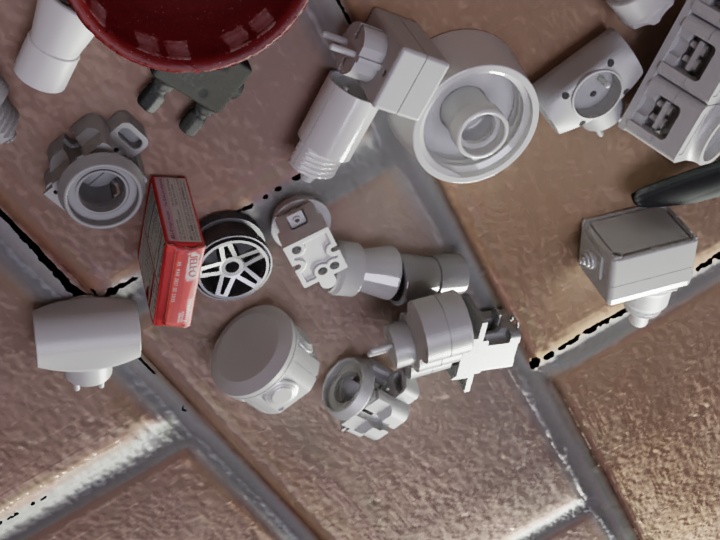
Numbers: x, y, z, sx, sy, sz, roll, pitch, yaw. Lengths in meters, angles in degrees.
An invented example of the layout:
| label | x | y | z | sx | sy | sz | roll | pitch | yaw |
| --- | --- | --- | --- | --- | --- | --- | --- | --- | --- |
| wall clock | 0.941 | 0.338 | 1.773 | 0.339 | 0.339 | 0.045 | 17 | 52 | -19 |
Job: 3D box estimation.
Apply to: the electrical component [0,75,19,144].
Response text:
| label | x | y | z | sx | sy | sz | roll | pitch | yaw |
| --- | --- | --- | --- | --- | --- | --- | --- | --- | --- |
| electrical component | -0.246 | -0.112 | 0.679 | 0.043 | 0.043 | 0.081 | -30 | 132 | 4 |

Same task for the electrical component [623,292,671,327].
| label | x | y | z | sx | sy | sz | roll | pitch | yaw |
| --- | --- | --- | --- | --- | --- | --- | --- | --- | --- |
| electrical component | 0.262 | 0.024 | 0.990 | 0.043 | 0.043 | 0.062 | -9 | 132 | -14 |

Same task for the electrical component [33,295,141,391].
| label | x | y | z | sx | sy | sz | roll | pitch | yaw |
| --- | --- | --- | --- | --- | --- | --- | --- | --- | --- |
| electrical component | -0.211 | 0.063 | 0.834 | 0.077 | 0.044 | 0.079 | -5 | 129 | -17 |

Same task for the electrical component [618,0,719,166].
| label | x | y | z | sx | sy | sz | roll | pitch | yaw |
| --- | --- | --- | --- | --- | --- | --- | --- | --- | --- |
| electrical component | 0.274 | -0.159 | 0.810 | 0.089 | 0.062 | 0.150 | -16 | 138 | -48 |

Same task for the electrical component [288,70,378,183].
| label | x | y | z | sx | sy | sz | roll | pitch | yaw |
| --- | --- | --- | --- | --- | --- | --- | --- | --- | --- |
| electrical component | -0.022 | -0.098 | 0.778 | 0.043 | 0.043 | 0.081 | 14 | 121 | -30 |

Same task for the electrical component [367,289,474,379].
| label | x | y | z | sx | sy | sz | roll | pitch | yaw |
| --- | --- | --- | --- | --- | --- | --- | --- | --- | --- |
| electrical component | 0.042 | 0.059 | 0.890 | 0.074 | 0.052 | 0.138 | -15 | 168 | -10 |

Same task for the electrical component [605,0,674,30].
| label | x | y | z | sx | sy | sz | roll | pitch | yaw |
| --- | --- | --- | --- | --- | --- | --- | --- | --- | --- |
| electrical component | 0.195 | -0.207 | 0.776 | 0.043 | 0.043 | 0.062 | -42 | 129 | 14 |

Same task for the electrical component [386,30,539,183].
| label | x | y | z | sx | sy | sz | roll | pitch | yaw |
| --- | --- | --- | --- | --- | --- | --- | --- | --- | --- |
| electrical component | 0.080 | -0.115 | 0.793 | 0.108 | 0.060 | 0.108 | -11 | 130 | -13 |

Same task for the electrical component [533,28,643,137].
| label | x | y | z | sx | sy | sz | roll | pitch | yaw |
| --- | --- | --- | --- | --- | --- | --- | --- | --- | --- |
| electrical component | 0.180 | -0.133 | 0.828 | 0.077 | 0.044 | 0.079 | -36 | 132 | 9 |

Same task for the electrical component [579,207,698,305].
| label | x | y | z | sx | sy | sz | roll | pitch | yaw |
| --- | --- | --- | --- | --- | --- | --- | --- | --- | --- |
| electrical component | 0.235 | -0.011 | 0.937 | 0.096 | 0.061 | 0.061 | -14 | 131 | -11 |

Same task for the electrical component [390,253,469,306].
| label | x | y | z | sx | sy | sz | roll | pitch | yaw |
| --- | --- | --- | --- | --- | --- | --- | --- | --- | --- |
| electrical component | 0.057 | 0.005 | 0.896 | 0.065 | 0.044 | 0.044 | -4 | 129 | -24 |

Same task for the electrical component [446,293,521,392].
| label | x | y | z | sx | sy | sz | roll | pitch | yaw |
| --- | --- | --- | --- | --- | --- | --- | --- | --- | --- |
| electrical component | 0.107 | 0.064 | 0.961 | 0.064 | 0.042 | 0.081 | -5 | 129 | -20 |

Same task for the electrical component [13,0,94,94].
| label | x | y | z | sx | sy | sz | roll | pitch | yaw |
| --- | --- | --- | --- | --- | --- | --- | --- | --- | --- |
| electrical component | -0.191 | -0.144 | 0.677 | 0.044 | 0.044 | 0.065 | 17 | 124 | -31 |

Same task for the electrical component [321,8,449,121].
| label | x | y | z | sx | sy | sz | roll | pitch | yaw |
| --- | --- | --- | --- | --- | --- | --- | --- | --- | --- |
| electrical component | 0.009 | -0.146 | 0.736 | 0.077 | 0.065 | 0.047 | 13 | 121 | -30 |

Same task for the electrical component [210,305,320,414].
| label | x | y | z | sx | sy | sz | roll | pitch | yaw |
| --- | --- | --- | --- | --- | --- | --- | --- | --- | --- |
| electrical component | -0.077 | 0.073 | 0.873 | 0.080 | 0.080 | 0.051 | -37 | 137 | 10 |

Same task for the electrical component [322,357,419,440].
| label | x | y | z | sx | sy | sz | roll | pitch | yaw |
| --- | --- | --- | --- | --- | --- | --- | --- | --- | --- |
| electrical component | 0.004 | 0.111 | 0.947 | 0.078 | 0.058 | 0.057 | -38 | 132 | 27 |

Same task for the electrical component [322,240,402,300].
| label | x | y | z | sx | sy | sz | roll | pitch | yaw |
| --- | --- | --- | --- | --- | --- | --- | --- | --- | --- |
| electrical component | 0.000 | 0.000 | 0.866 | 0.055 | 0.045 | 0.045 | 6 | 125 | -25 |

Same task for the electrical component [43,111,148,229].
| label | x | y | z | sx | sy | sz | roll | pitch | yaw |
| --- | --- | --- | --- | --- | --- | --- | --- | --- | --- |
| electrical component | -0.179 | -0.065 | 0.735 | 0.078 | 0.057 | 0.058 | -37 | 131 | 10 |

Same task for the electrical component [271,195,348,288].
| label | x | y | z | sx | sy | sz | roll | pitch | yaw |
| --- | --- | --- | --- | --- | --- | --- | --- | --- | --- |
| electrical component | -0.041 | -0.026 | 0.821 | 0.048 | 0.055 | 0.066 | -26 | 132 | 0 |
